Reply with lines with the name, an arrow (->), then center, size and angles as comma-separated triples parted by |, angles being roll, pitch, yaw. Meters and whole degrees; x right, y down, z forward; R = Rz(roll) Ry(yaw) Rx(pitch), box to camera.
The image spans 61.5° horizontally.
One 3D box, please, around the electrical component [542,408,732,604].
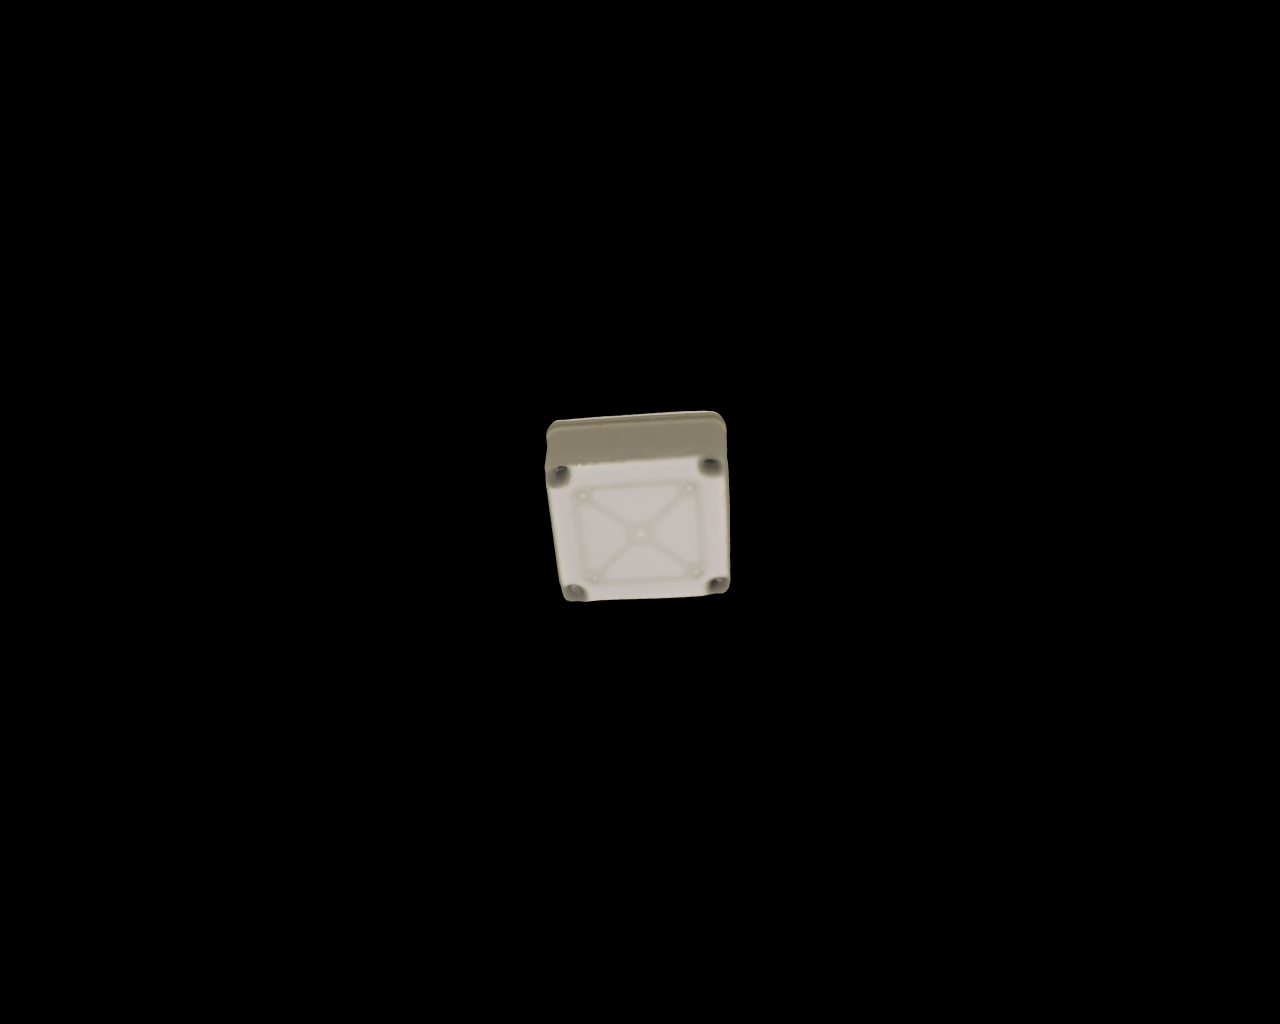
electrical component -> 0.001, -0.003, 0.650 | 0.109, 0.108, 0.056 | -3, 36, 2
